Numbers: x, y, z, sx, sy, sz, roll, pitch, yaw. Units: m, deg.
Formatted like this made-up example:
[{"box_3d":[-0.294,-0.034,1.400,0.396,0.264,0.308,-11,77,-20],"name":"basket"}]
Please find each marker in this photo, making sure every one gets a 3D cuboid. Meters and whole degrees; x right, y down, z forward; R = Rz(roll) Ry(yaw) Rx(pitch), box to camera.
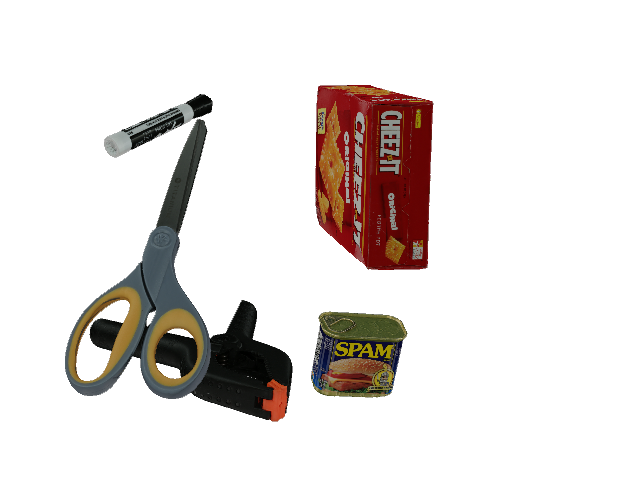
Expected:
[{"box_3d":[-0.139,-0.103,0.937,0.020,0.020,0.120,0,24,42],"name":"marker"}]

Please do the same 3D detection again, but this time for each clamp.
[{"box_3d":[-0.080,0.098,0.922,0.164,0.036,0.210,-10,21,-38],"name":"clamp"}]

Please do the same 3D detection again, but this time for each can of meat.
[{"box_3d":[0.043,0.135,1.252,0.102,0.084,0.057,4,24,-13],"name":"can of meat"}]

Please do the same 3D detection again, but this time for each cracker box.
[{"box_3d":[0.050,-0.073,1.109,0.072,0.164,0.214,-3,13,-12],"name":"cracker box"}]

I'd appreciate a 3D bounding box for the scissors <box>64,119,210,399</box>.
[{"box_3d":[-0.086,0.015,0.673,0.096,0.201,0.016,23,-24,15],"name":"scissors"}]
